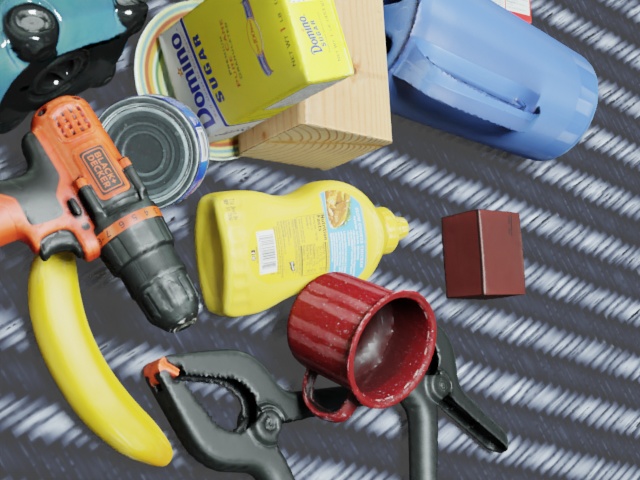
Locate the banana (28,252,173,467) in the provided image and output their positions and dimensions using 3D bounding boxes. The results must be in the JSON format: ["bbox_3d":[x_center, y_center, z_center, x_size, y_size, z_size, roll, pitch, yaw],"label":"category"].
[{"bbox_3d":[-0.163,0.078,0.759,0.069,0.037,0.198,-20,92,-33],"label":"banana"}]

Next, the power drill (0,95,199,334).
[{"bbox_3d":[-0.193,0.011,0.708,0.187,0.057,0.184,-28,79,-26],"label":"power drill"}]

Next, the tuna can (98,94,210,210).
[{"bbox_3d":[-0.126,-0.064,0.784,0.086,0.033,0.086,1,98,6],"label":"tuna can"}]

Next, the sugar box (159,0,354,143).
[{"bbox_3d":[-0.052,-0.133,0.762,0.048,0.177,0.093,-16,89,-36],"label":"sugar box"}]

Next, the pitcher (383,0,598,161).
[{"bbox_3d":[0.134,-0.147,0.939,0.242,0.145,0.149,17,70,-33],"label":"pitcher"}]

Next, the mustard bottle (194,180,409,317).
[{"bbox_3d":[-0.006,0.001,0.864,0.191,0.058,0.096,-9,95,-34],"label":"mustard bottle"}]

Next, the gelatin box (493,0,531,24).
[{"bbox_3d":[0.169,-0.255,1.047,0.073,0.030,0.089,5,78,-31],"label":"gelatin box"}]

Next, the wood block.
[{"bbox_3d":[-0.009,-0.171,0.852,0.090,0.090,0.206,7,74,-37],"label":"wood block"}]

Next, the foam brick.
[{"bbox_3d":[0.148,0.015,0.968,0.052,0.051,0.078,4,79,-34],"label":"foam brick"}]

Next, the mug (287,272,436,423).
[{"bbox_3d":[0.024,0.083,0.820,0.093,0.082,0.117,28,84,-45],"label":"mug"}]

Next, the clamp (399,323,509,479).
[{"bbox_3d":[0.090,0.136,0.911,0.120,0.039,0.171,-34,95,-47],"label":"clamp"}]

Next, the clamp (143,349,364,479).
[{"bbox_3d":[-0.045,0.155,0.819,0.209,0.036,0.164,28,58,-26],"label":"clamp"}]
